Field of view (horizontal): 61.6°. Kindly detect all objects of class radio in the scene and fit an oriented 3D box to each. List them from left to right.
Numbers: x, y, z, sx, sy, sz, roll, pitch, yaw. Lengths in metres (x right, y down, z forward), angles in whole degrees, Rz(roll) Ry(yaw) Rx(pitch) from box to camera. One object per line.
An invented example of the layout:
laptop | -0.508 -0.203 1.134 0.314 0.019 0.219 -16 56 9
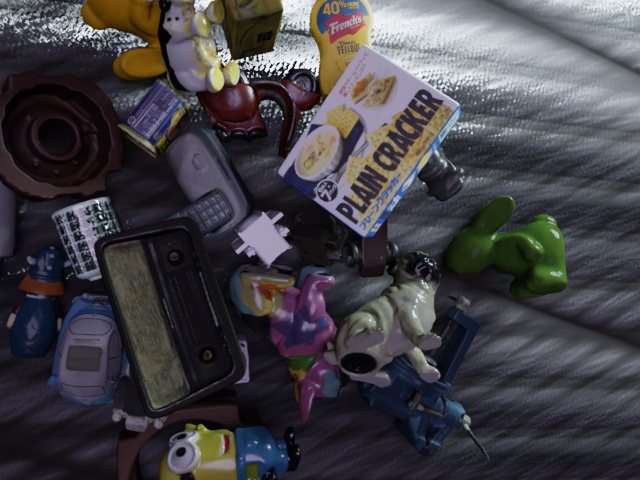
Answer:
radio | -0.186 0.093 0.684 0.131 0.073 0.229 -19 83 -15

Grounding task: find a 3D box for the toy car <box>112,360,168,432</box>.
toy car | -0.227 0.160 0.744 0.073 0.056 0.202 13 59 -9

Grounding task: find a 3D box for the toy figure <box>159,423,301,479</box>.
toy figure | -0.119 0.293 0.707 0.180 0.082 0.089 0 90 -13

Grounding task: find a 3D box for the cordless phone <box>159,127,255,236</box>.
cordless phone | -0.200 -0.060 0.767 0.184 0.089 0.146 -31 97 -4

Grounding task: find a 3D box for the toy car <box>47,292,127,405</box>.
toy car | -0.312 0.158 0.742 0.109 0.103 0.161 8 92 -12

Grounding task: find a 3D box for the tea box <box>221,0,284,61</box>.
tea box | -0.101 -0.319 0.730 0.068 0.170 0.098 -17 96 -8

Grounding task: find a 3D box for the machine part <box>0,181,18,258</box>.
machine part | -0.449 -0.062 0.721 0.079 0.079 0.243 3 92 -11

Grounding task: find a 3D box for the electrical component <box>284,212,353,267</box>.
electrical component | -0.003 -0.002 0.802 0.045 0.102 0.078 -59 137 -28

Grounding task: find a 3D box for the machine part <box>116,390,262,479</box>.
machine part | -0.182 0.328 0.779 0.201 0.087 0.201 -4 94 -10

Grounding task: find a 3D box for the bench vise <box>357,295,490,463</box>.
bench vise | 0.181 0.203 0.827 0.223 0.129 0.240 30 91 -13

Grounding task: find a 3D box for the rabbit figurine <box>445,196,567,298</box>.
rabbit figurine | 0.286 0.011 0.843 0.170 0.121 0.159 3 88 4

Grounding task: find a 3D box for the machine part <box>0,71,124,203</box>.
machine part | -0.353 -0.134 0.713 0.179 0.056 0.179 2 87 -41

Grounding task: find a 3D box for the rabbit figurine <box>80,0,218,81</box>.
rabbit figurine | -0.224 -0.291 0.740 0.173 0.122 0.162 37 82 -29

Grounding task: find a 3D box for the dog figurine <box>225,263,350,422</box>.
dog figurine | -0.044 0.148 0.790 0.192 0.108 0.219 2 94 -11

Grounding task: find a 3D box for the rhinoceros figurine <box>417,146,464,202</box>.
rhinoceros figurine | 0.144 -0.142 0.817 0.073 0.112 0.190 -38 85 12

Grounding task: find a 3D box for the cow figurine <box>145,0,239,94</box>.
cow figurine | -0.172 -0.270 0.682 0.098 0.068 0.167 4 124 26

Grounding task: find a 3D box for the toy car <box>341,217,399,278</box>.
toy car | 0.075 -0.044 0.830 0.089 0.053 0.202 -3 94 -31

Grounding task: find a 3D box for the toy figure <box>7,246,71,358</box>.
toy figure | -0.391 0.084 0.746 0.058 0.064 0.154 8 85 27

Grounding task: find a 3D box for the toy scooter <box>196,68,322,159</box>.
toy scooter | -0.085 -0.180 0.787 0.184 0.075 0.135 -5 94 -15

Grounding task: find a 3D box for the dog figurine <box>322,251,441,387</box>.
dog figurine | 0.093 0.099 0.776 0.172 0.191 0.121 4 131 -1
